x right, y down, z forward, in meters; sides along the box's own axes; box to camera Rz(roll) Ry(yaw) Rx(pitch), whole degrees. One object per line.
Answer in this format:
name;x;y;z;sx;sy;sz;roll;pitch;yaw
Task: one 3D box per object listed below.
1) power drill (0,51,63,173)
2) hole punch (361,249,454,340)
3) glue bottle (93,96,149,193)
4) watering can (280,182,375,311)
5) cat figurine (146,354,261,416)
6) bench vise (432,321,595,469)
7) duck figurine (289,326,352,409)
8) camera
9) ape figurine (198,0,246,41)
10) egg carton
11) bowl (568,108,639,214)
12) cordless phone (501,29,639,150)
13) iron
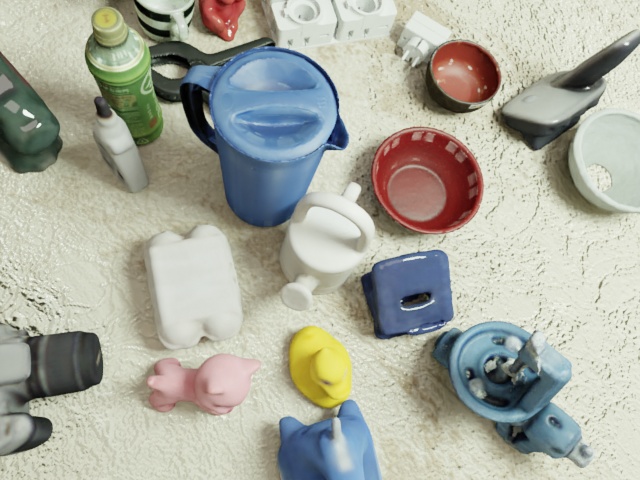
power drill;-0.386;-0.172;0.669;0.229;0.208;0.076;44;71;6
hole punch;0.118;0.071;0.734;0.109;0.091;0.101;-11;74;-12
glue bottle;-0.248;-0.122;0.694;0.037;0.173;0.078;-36;80;-18
watering can;0.008;0.003;0.684;0.101;0.194;0.173;7;71;-7
cat figurine;-0.133;0.162;0.648;0.128;0.117;0.067;3;71;-8
bench vise;0.247;0.165;0.656;0.207;0.219;0.121;28;70;1
duck figurine;0.005;0.150;0.692;0.077;0.086;0.104;-23;77;-15
camera;-0.315;0.156;0.629;0.137;0.100;0.143;-7;73;-11
ape figurine;-0.141;-0.349;0.830;0.078;0.092;0.076;-38;81;-18
egg carton;-0.155;0.056;0.706;0.107;0.069;0.150;-12;74;-13
bowl;0.438;-0.107;0.855;0.167;0.074;0.167;3;71;-8
cordless phone;0.361;-0.225;0.822;0.148;0.185;0.094;-38;81;-18
iron;0.034;0.309;0.615;0.119;0.141;0.258;-12;74;-13
